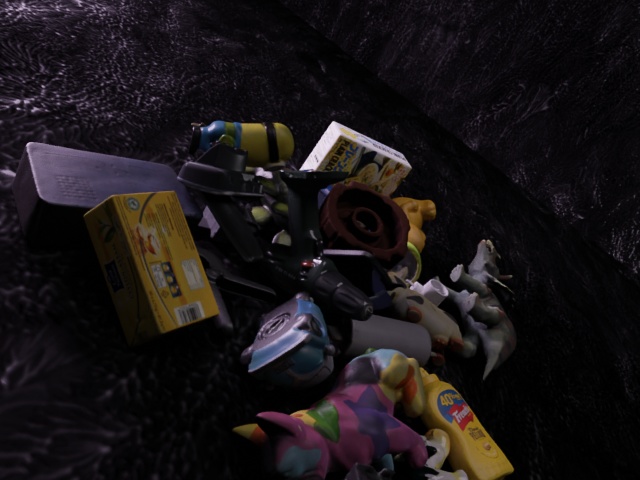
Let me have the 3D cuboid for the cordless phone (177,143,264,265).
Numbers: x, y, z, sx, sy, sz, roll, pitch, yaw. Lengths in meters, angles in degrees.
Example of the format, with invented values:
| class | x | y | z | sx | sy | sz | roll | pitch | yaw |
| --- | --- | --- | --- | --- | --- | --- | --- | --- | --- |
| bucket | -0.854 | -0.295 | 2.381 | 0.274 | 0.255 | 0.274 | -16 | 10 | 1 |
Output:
| class | x | y | z | sx | sy | sz | roll | pitch | yaw |
| --- | --- | --- | --- | --- | --- | --- | --- | --- | --- |
| cordless phone | -0.124 | -0.049 | 0.834 | 0.184 | 0.089 | 0.146 | 59 | 15 | 7 |

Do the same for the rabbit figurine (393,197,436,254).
| class | x | y | z | sx | sy | sz | roll | pitch | yaw |
| --- | --- | --- | --- | --- | --- | --- | --- | --- | --- |
| rabbit figurine | 0.188 | -0.033 | 1.213 | 0.162 | 0.121 | 0.173 | 24 | 30 | -12 |

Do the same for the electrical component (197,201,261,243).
| class | x | y | z | sx | sy | sz | roll | pitch | yaw |
| --- | --- | --- | --- | --- | --- | --- | --- | --- | --- |
| electrical component | -0.164 | -0.035 | 0.887 | 0.119 | 0.047 | 0.075 | 17 | 32 | -36 |

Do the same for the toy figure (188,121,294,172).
| class | x | y | z | sx | sy | sz | roll | pitch | yaw |
| --- | --- | --- | --- | --- | --- | --- | --- | --- | --- |
| toy figure | -0.134 | -0.167 | 0.937 | 0.180 | 0.089 | 0.082 | 8 | 42 | -16 |

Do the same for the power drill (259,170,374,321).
| class | x | y | z | sx | sy | sz | roll | pitch | yaw |
| --- | --- | --- | --- | --- | --- | --- | --- | --- | --- |
| power drill | -0.002 | -0.002 | 0.800 | 0.086 | 0.207 | 0.232 | -13 | 17 | -40 |

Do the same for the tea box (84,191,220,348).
| class | x | y | z | sx | sy | sz | roll | pitch | yaw |
| --- | --- | --- | --- | --- | --- | --- | --- | --- | --- |
| tea box | -0.202 | 0.031 | 0.648 | 0.098 | 0.068 | 0.169 | -10 | 77 | -56 |

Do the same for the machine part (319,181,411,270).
| class | x | y | z | sx | sy | sz | roll | pitch | yaw |
| --- | --- | --- | --- | --- | --- | --- | --- | --- | --- |
| machine part | 0.076 | -0.023 | 0.946 | 0.179 | 0.056 | 0.179 | 18 | 45 | -20 |

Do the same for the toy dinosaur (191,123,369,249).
| class | x | y | z | sx | sy | sz | roll | pitch | yaw |
| --- | --- | --- | --- | --- | --- | --- | --- | --- | --- |
| toy dinosaur | -0.066 | -0.082 | 1.018 | 0.472 | 0.105 | 0.198 | 44 | 31 | 25 |

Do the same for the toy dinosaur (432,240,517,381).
| class | x | y | z | sx | sy | sz | roll | pitch | yaw |
| --- | --- | --- | --- | --- | --- | --- | --- | --- | --- |
| toy dinosaur | 0.336 | 0.164 | 1.088 | 0.192 | 0.131 | 0.405 | 27 | 34 | -17 |

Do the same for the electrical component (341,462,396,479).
| class | x | y | z | sx | sy | sz | roll | pitch | yaw |
| --- | --- | --- | --- | --- | --- | --- | --- | --- | --- |
| electrical component | 0.041 | 0.304 | 0.512 | 0.058 | 0.114 | 0.134 | 19 | 32 | -23 |

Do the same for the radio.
| class | x | y | z | sx | sy | sz | roll | pitch | yaw |
| --- | --- | --- | --- | --- | --- | --- | --- | --- | --- |
| radio | -0.292 | -0.056 | 0.746 | 0.229 | 0.073 | 0.131 | 4 | 40 | -49 |

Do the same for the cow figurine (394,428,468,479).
| class | x | y | z | sx | sy | sz | roll | pitch | yaw |
| --- | --- | --- | --- | --- | --- | --- | --- | --- | --- |
| cow figurine | 0.130 | 0.305 | 0.672 | 0.098 | 0.068 | 0.167 | 22 | 29 | -14 |

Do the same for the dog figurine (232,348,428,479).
| class | x | y | z | sx | sy | sz | roll | pitch | yaw |
| --- | --- | --- | --- | --- | --- | --- | --- | --- | --- |
| dog figurine | 0.013 | 0.205 | 0.630 | 0.219 | 0.108 | 0.191 | 17 | 56 | -25 |

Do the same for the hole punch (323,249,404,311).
| class | x | y | z | sx | sy | sz | roll | pitch | yaw |
| --- | --- | --- | --- | --- | --- | --- | --- | --- | --- |
| hole punch | 0.050 | 0.082 | 0.875 | 0.115 | 0.142 | 0.092 | 45 | 53 | -42 |

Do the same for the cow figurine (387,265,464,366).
| class | x | y | z | sx | sy | sz | roll | pitch | yaw |
| --- | --- | --- | --- | --- | --- | --- | --- | --- | --- |
| cow figurine | 0.168 | 0.125 | 0.977 | 0.195 | 0.085 | 0.127 | 36 | 25 | -7 |

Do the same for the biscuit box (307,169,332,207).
| class | x | y | z | sx | sy | sz | roll | pitch | yaw |
| --- | --- | --- | --- | --- | --- | --- | --- | --- | --- |
| biscuit box | 0.021 | -0.065 | 1.134 | 0.203 | 0.062 | 0.059 | 45 | 27 | 16 |

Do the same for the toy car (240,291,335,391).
| class | x | y | z | sx | sy | sz | roll | pitch | yaw |
| --- | --- | --- | --- | --- | --- | --- | --- | --- | --- |
| toy car | -0.032 | 0.145 | 0.713 | 0.102 | 0.109 | 0.162 | 56 | 8 | -12 |

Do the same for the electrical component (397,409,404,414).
| class | x | y | z | sx | sy | sz | roll | pitch | yaw |
| --- | --- | --- | --- | --- | --- | --- | --- | --- | --- |
| electrical component | 0.092 | 0.220 | 0.781 | 0.102 | 0.045 | 0.078 | 27 | 30 | -18 |

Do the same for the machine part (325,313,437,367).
| class | x | y | z | sx | sy | sz | roll | pitch | yaw |
| --- | --- | --- | --- | --- | --- | --- | --- | --- | --- |
| machine part | 0.091 | 0.157 | 0.846 | 0.243 | 0.079 | 0.079 | 16 | 33 | -32 |
